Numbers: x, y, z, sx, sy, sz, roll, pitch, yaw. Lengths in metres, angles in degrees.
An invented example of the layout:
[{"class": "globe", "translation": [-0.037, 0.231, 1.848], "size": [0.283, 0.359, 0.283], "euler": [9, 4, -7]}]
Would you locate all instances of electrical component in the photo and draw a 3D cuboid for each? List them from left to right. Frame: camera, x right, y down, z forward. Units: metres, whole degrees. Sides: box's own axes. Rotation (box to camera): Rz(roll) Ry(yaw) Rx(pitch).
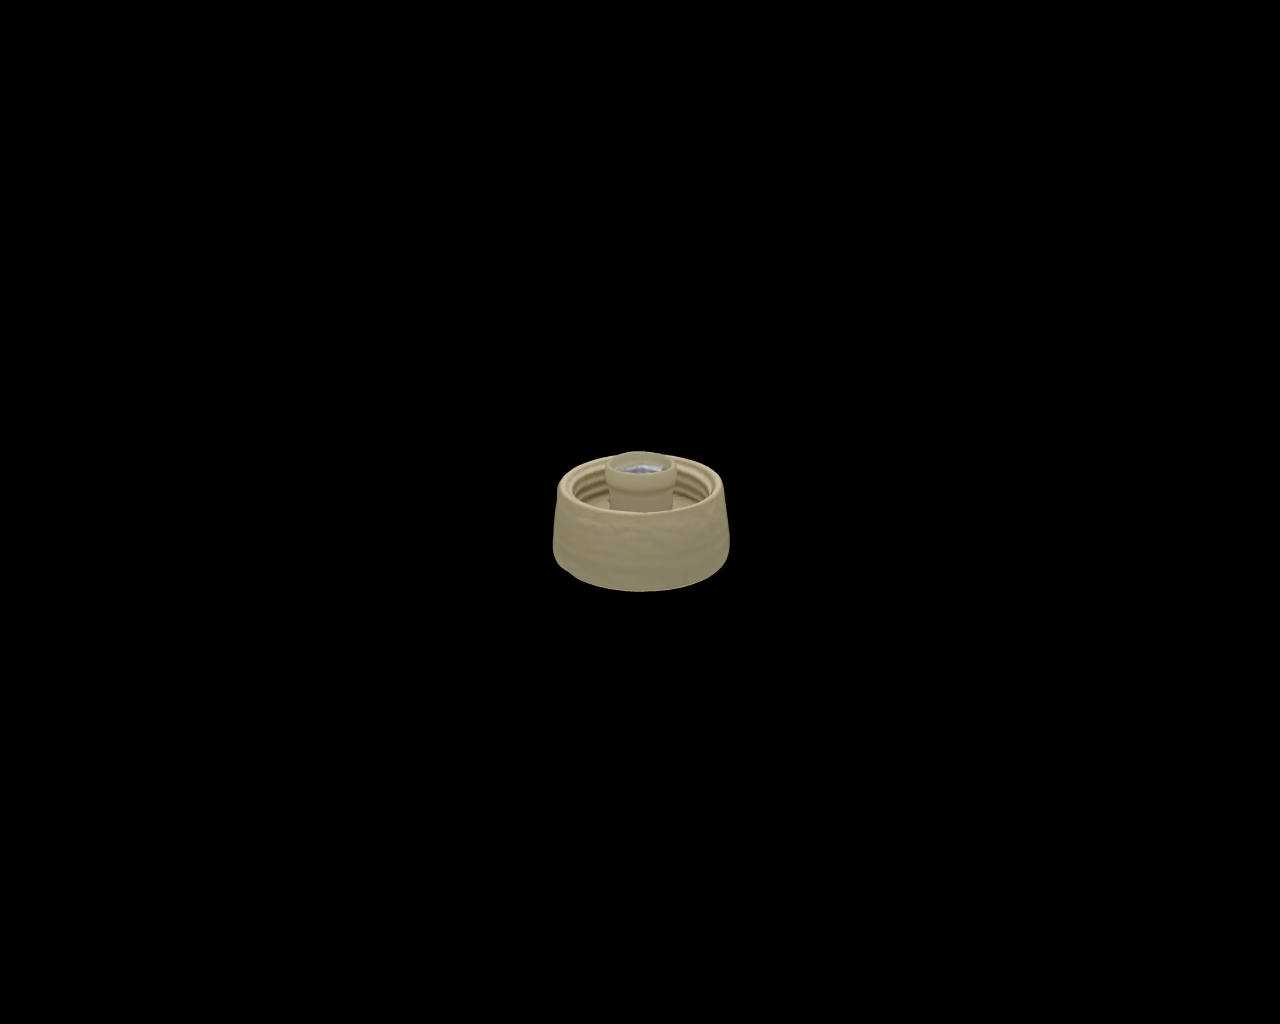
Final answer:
[{"class": "electrical component", "translation": [0.001, -0.003, 0.650], "size": [0.108, 0.060, 0.108], "euler": [0, 24, 0]}]
